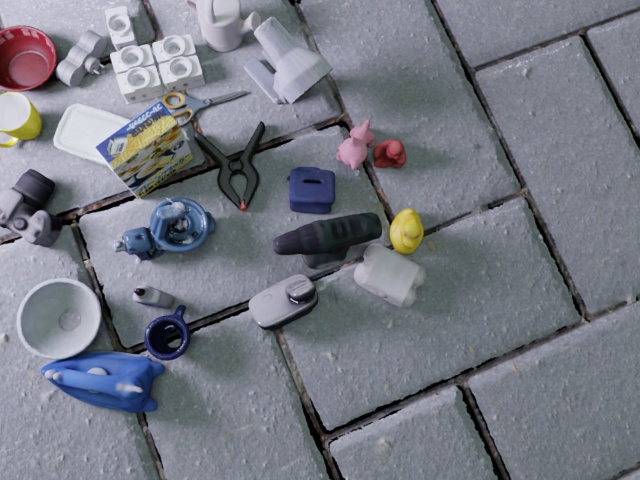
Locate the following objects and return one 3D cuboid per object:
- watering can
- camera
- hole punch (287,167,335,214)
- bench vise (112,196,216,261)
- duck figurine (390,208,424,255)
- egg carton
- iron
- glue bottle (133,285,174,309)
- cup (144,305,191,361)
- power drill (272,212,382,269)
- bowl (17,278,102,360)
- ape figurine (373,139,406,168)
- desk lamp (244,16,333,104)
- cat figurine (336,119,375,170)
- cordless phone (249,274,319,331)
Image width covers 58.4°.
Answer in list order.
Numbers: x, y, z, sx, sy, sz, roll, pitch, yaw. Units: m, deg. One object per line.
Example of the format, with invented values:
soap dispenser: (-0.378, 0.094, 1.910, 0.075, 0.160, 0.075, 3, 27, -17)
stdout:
watering can: (-0.219, -0.517, 1.290, 0.173, 0.194, 0.101, 1, 79, -4)
camera: (-0.619, -0.076, 1.219, 0.143, 0.100, 0.137, 30, 78, 1)
hole punch: (-0.020, -0.117, 1.283, 0.108, 0.091, 0.101, 2, 79, -4)
bench vise: (-0.320, -0.014, 1.173, 0.207, 0.219, 0.121, -37, 84, -10)
duck figurine: (0.201, -0.024, 1.287, 0.077, 0.086, 0.104, 9, 79, -3)
egg carton: (0.154, 0.080, 1.272, 0.150, 0.069, 0.107, 27, 78, 1)
iron: (-0.454, 0.281, 1.145, 0.258, 0.141, 0.119, 9, 79, -3)
glue bottle: (-0.351, 0.113, 1.170, 0.078, 0.173, 0.037, 12, 78, -2)
cup: (-0.306, 0.193, 1.198, 0.091, 0.095, 0.118, 22, 78, 0)
power drill: (0.011, 0.004, 1.203, 0.230, 0.208, 0.075, -16, 81, -7)
bowl: (-0.532, 0.165, 1.195, 0.167, 0.074, 0.167, 1, 79, -5)
ape figurine: (0.166, -0.203, 1.315, 0.078, 0.092, 0.076, 38, 79, 3)
desk lamp: (-0.077, -0.382, 1.266, 0.118, 0.213, 0.203, -42, 85, -11)
cat figurine: (0.083, -0.215, 1.297, 0.067, 0.117, 0.128, 28, 78, 1)
cordless phone: (-0.073, 0.125, 1.185, 0.148, 0.185, 0.094, -30, 83, -9)
